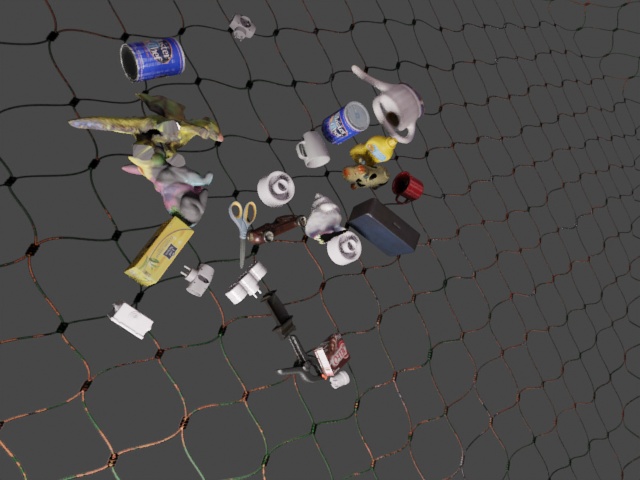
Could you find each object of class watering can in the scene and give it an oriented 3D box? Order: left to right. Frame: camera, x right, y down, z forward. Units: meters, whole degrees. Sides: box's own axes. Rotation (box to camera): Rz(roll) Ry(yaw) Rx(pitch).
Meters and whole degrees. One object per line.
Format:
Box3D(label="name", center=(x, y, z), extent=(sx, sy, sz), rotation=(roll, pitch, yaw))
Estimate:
Box3D(label="watering can", center=(0.267, -0.530, 1.926), extent=(0.228, 0.346, 0.103), rotation=(-38, 9, -37))

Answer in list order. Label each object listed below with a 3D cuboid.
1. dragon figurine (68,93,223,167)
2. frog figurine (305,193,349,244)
Box3D(label="dragon figurine", center=(-0.434, -0.314, 1.351), extent=(0.409, 0.120, 0.248), rotation=(11, 32, -33))
Box3D(label="frog figurine", center=(0.005, -0.081, 1.601), extent=(0.123, 0.162, 0.135), rotation=(-3, -26, -32))
